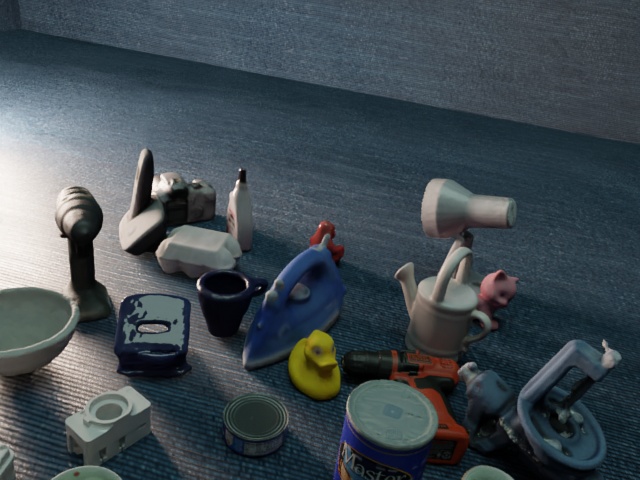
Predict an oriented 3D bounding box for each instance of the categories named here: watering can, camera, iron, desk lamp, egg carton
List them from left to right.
[{"bbox_3d":[-0.321,-0.107,1.287,0.143,0.101,0.136,-10,32,-32],"label":"camera"},{"bbox_3d":[-0.228,0.026,1.090,0.150,0.069,0.107,10,27,3],"label":"egg carton"},{"bbox_3d":[-0.044,0.091,0.938,0.118,0.141,0.259,19,29,20],"label":"iron"},{"bbox_3d":[0.199,0.097,0.939,0.172,0.194,0.101,16,28,14],"label":"watering can"},{"bbox_3d":[0.294,-0.003,1.142,0.202,0.213,0.118,23,30,27],"label":"desk lamp"}]

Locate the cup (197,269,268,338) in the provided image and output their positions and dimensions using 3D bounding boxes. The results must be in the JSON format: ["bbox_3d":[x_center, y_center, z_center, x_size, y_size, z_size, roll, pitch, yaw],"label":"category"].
[{"bbox_3d":[-0.143,0.106,0.930,0.118,0.095,0.091,-8,31,-29],"label":"cup"}]

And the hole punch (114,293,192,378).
[{"bbox_3d":[-0.241,0.139,0.841,0.109,0.091,0.101,2,28,-12],"label":"hole punch"}]

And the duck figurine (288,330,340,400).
[{"bbox_3d":[-0.005,0.173,0.850,0.078,0.086,0.104,-6,30,-26],"label":"duck figurine"}]

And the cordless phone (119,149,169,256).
[{"bbox_3d":[-0.346,-0.075,1.124,0.094,0.185,0.147,-5,30,-24],"label":"cordless phone"}]

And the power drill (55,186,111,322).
[{"bbox_3d":[-0.376,0.019,0.906,0.076,0.208,0.228,-6,30,-26],"label":"power drill"}]

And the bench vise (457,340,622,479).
[{"bbox_3d":[0.272,0.205,0.721,0.207,0.220,0.122,18,29,19],"label":"bench vise"}]

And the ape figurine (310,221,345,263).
[{"bbox_3d":[0.011,0.004,1.178,0.076,0.092,0.077,-18,37,-42],"label":"ape figurine"}]

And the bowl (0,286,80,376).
[{"bbox_3d":[-0.427,0.138,0.806,0.167,0.075,0.167,7,27,-3],"label":"bowl"}]

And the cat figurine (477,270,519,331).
[{"bbox_3d":[0.302,0.099,1.051,0.128,0.118,0.067,6,27,-4],"label":"cat figurine"}]

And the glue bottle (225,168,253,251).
[{"bbox_3d":[-0.164,-0.067,1.175,0.037,0.173,0.077,-10,32,-32],"label":"glue bottle"}]
